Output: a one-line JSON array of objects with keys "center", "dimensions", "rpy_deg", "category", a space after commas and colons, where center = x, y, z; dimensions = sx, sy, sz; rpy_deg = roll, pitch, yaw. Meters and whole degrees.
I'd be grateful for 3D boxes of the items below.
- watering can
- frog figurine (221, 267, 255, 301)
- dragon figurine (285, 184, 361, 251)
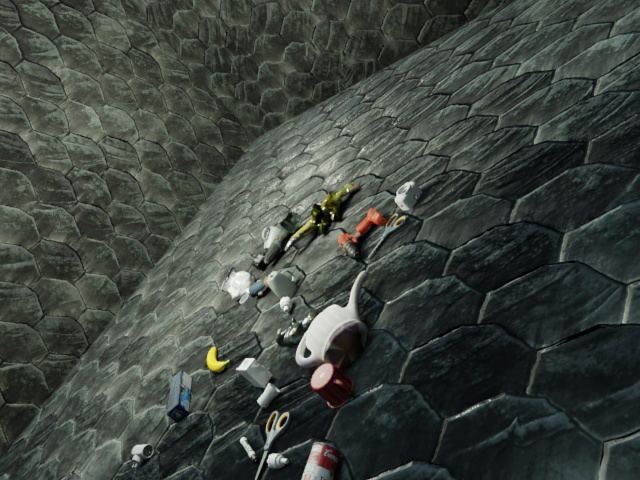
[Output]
[{"center": [0.064, 0.240, 1.505], "dimensions": [0.350, 0.103, 0.226], "rpy_deg": [-49, 25, -10], "category": "watering can"}, {"center": [-0.328, 0.202, 2.223], "dimensions": [0.160, 0.120, 0.140], "rpy_deg": [15, 44, 22], "category": "frog figurine"}, {"center": [0.007, -0.112, 2.229], "dimensions": [0.408, 0.122, 0.245], "rpy_deg": [-38, 7, 8], "category": "dragon figurine"}]
